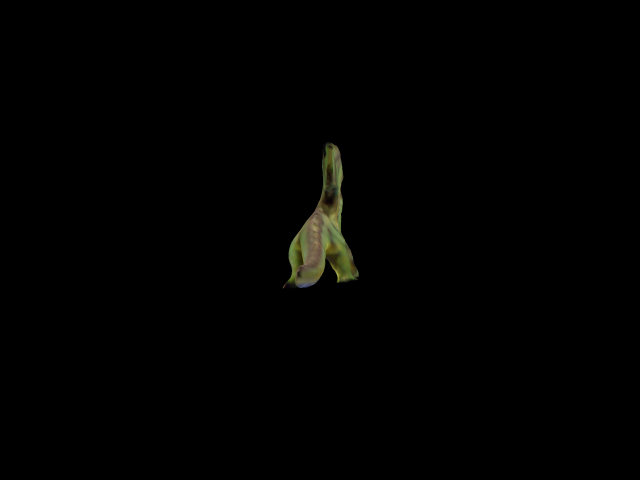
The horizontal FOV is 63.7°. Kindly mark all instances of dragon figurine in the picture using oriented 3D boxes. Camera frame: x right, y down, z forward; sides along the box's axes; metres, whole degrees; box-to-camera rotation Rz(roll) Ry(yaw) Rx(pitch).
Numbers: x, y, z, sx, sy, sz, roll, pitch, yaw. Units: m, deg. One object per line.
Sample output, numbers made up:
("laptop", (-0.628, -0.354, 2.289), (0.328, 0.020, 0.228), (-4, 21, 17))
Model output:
("dragon figurine", (0.003, -0.043, 0.850), (0.122, 0.244, 0.408), (0, -5, 4))
